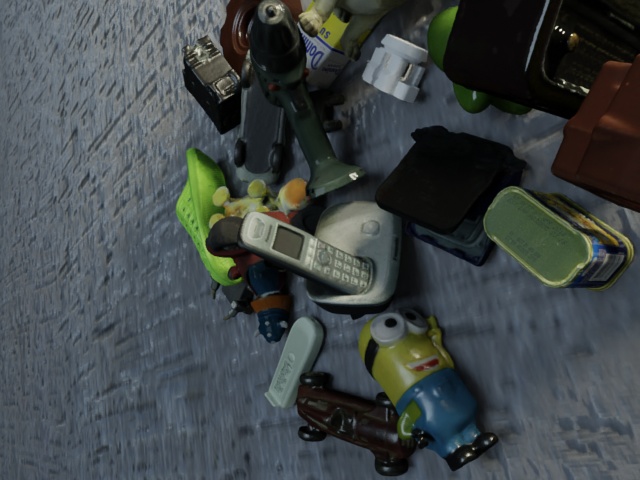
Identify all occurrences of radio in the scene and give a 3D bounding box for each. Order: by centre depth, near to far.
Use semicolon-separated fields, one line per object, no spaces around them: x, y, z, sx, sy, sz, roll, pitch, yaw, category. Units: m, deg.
0.198;-0.152;0.387;0.073;0.229;0.131;36;116;47;radio

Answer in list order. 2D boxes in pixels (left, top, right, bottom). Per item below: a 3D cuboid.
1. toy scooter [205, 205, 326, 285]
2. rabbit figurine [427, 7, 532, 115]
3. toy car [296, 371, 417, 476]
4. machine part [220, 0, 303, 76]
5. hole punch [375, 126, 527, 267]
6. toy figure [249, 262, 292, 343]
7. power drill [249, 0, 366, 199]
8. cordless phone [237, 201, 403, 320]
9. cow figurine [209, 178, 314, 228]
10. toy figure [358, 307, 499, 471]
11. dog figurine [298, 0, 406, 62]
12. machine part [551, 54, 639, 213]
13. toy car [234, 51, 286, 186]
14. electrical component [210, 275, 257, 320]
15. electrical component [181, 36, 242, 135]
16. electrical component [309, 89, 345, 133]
-0.063;0.014;0.712;0.135;0.184;0.075;119;141;-53;toy scooter
0.176;-0.201;0.524;0.170;0.121;0.159;172;93;-65;rabbit figurine
0.032;0.219;0.663;0.202;0.053;0.089;1;91;46;toy car
-0.095;-0.330;0.849;0.179;0.056;0.179;-4;85;48;machine part
0.139;-0.046;0.559;0.116;0.092;0.142;-52;42;-8;hole punch
-0.074;0.073;0.787;0.064;0.058;0.154;-24;74;50;toy figure
-0.023;-0.153;0.640;0.207;0.086;0.232;60;178;-7;power drill
-0.001;-0.003;0.600;0.089;0.184;0.146;-40;30;46;cordless phone
-0.070;-0.043;0.780;0.167;0.098;0.068;-7;75;28;cow figurine
0.104;0.154;0.569;0.089;0.082;0.180;-51;55;29;toy figure
0.061;-0.317;0.579;0.190;0.121;0.172;-33;74;34;dog figurine
0.266;-0.034;0.318;0.201;0.201;0.087;35;110;44;machine part
-0.084;-0.181;0.797;0.056;0.074;0.201;-81;-2;-78;toy car
-0.136;0.079;0.862;0.102;0.045;0.078;53;125;36;electrical component
-0.170;-0.241;0.871;0.115;0.058;0.134;55;164;10;electrical component
-0.003;-0.177;0.758;0.094;0.021;0.063;7;93;47;electrical component
